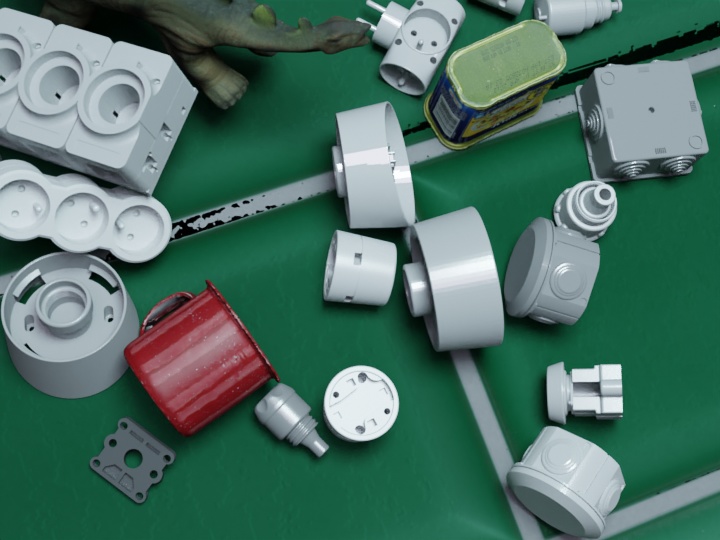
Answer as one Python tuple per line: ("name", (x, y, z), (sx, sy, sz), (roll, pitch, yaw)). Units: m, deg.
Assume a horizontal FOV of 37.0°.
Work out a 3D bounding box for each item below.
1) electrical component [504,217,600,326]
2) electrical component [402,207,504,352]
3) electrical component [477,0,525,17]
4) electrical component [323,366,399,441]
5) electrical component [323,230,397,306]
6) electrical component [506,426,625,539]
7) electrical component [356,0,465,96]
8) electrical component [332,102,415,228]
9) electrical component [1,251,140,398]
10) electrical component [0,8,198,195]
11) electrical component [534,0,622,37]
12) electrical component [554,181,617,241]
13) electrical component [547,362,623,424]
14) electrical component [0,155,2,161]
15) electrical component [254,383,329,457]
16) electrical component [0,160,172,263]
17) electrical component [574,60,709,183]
("electrical component", (0.148, 0.003, 0.840), (0.051, 0.080, 0.080), (17, 75, -8))
("electrical component", (0.066, 0.010, 0.815), (0.060, 0.108, 0.108), (-11, 78, -3))
("electrical component", (0.121, -0.249, 0.912), (0.047, 0.055, 0.055), (19, 75, 1))
("electrical component", (-0.001, 0.103, 0.812), (0.055, 0.047, 0.055), (2, 76, -7))
("electrical component", (0.000, 0.000, 0.835), (0.047, 0.055, 0.055), (9, 75, -9))
("electrical component", (0.154, 0.159, 0.802), (0.080, 0.080, 0.051), (37, 69, 3))
("electrical component", (0.036, -0.197, 0.893), (0.079, 0.044, 0.077), (28, 74, 1))
("electrical component", (0.012, -0.080, 0.836), (0.064, 0.099, 0.099), (-8, 77, -3))
("electrical component", (-0.217, 0.039, 0.804), (0.099, 0.064, 0.099), (2, 62, -4))
("electrical component", (-0.210, -0.125, 0.787), (0.150, 0.061, 0.089), (19, 78, 16))
("electrical component", (0.185, -0.222, 0.920), (0.078, 0.040, 0.040), (-8, 77, -9))
("electrical component", (0.187, -0.052, 0.867), (0.048, 0.062, 0.048), (2, 76, -7))
("electrical component", (0.174, 0.095, 0.831), (0.055, 0.066, 0.048), (-2, 76, 12))
("electrical component", (-0.330, -0.073, 0.818), (0.099, 0.064, 0.099), (0, 87, 2))
("electrical component", (-0.049, 0.116, 0.810), (0.061, 0.035, 0.035), (44, 75, 3))
("electrical component", (-0.218, -0.047, 0.811), (0.138, 0.074, 0.052), (12, 101, -30))
("electrical component", (0.235, -0.125, 0.898), (0.100, 0.048, 0.099), (-6, 76, -8))
